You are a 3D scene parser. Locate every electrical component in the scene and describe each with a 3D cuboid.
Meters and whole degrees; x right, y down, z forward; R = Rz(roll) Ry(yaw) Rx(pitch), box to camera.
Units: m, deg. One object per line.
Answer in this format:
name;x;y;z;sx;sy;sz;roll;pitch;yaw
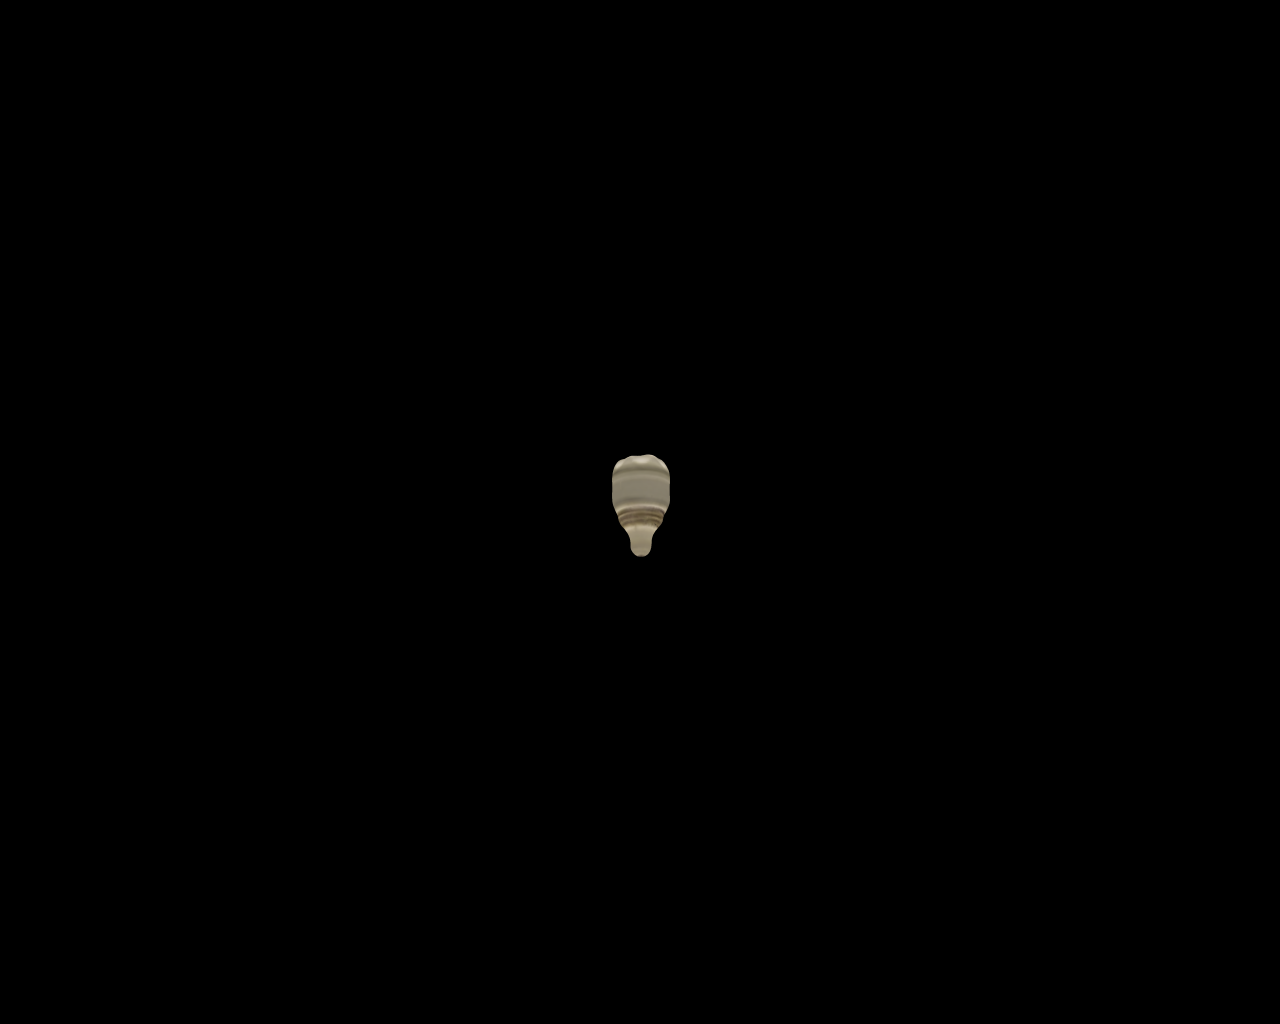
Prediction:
electrical component;0.001;-0.003;0.650;0.035;0.061;0.035;0;-15;0
